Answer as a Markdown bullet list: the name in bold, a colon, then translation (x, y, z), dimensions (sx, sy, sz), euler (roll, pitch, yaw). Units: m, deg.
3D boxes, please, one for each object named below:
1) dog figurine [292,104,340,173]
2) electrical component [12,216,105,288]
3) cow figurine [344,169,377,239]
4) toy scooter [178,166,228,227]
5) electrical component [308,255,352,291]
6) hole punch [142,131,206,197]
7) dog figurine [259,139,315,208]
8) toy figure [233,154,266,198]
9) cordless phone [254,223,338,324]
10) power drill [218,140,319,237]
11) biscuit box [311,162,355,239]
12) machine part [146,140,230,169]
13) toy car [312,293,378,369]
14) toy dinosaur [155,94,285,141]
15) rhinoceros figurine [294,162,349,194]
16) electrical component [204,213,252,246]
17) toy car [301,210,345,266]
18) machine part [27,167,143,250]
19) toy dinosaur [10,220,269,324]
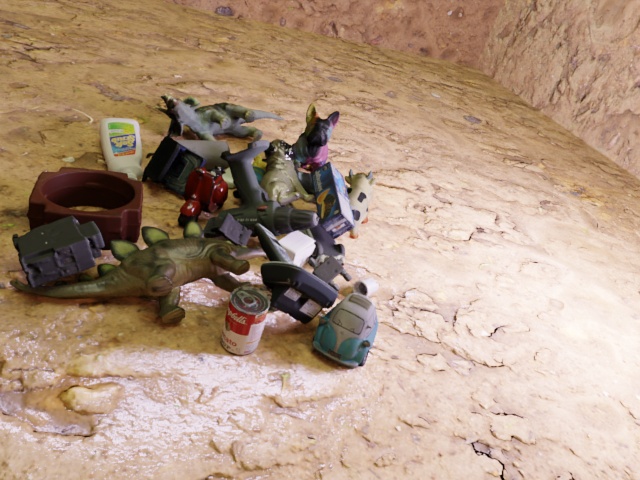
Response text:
- **dog figurine**: translation (-0.017, -0.280, 1.508), dimensions (0.108, 0.219, 0.192), euler (18, 33, -7)
- **electrical component**: translation (-0.444, 0.013, 0.919), dimensions (0.134, 0.058, 0.115), euler (-23, 38, -27)
- **cow figurine**: translation (0.086, -0.098, 1.356), dimensions (0.086, 0.127, 0.195), euler (10, 31, 19)
- **toy scooter**: translation (-0.259, -0.117, 1.217), dimensions (0.075, 0.135, 0.184), euler (21, 31, 7)
- **electrical component**: translation (0.019, 0.064, 1.150), dimensions (0.063, 0.021, 0.094), euler (-42, 80, -15)
- **hole punch**: translation (-0.346, -0.176, 1.276), dimensions (0.092, 0.142, 0.116), euler (26, 5, -40)
- **dog figurine**: translation (-0.115, -0.154, 1.292), dimensions (0.172, 0.121, 0.190), euler (-4, 65, -58)
- **toy figure**: translation (-0.158, -0.153, 1.374), dimensions (0.089, 0.082, 0.180), euler (33, 28, 1)
- **cordless phone**: translation (-0.059, 0.053, 1.003), dimensions (0.146, 0.089, 0.184), euler (37, 14, -45)
- **power drill**: translation (-0.125, -0.107, 1.166), dimensions (0.232, 0.207, 0.086), euler (-11, 9, 22)
- **biscuit box**: translation (0.027, -0.097, 1.254), dimensions (0.059, 0.063, 0.203), euler (44, 23, -36)
- **machine part**: translation (-0.324, -0.220, 1.392), dimensions (0.243, 0.079, 0.079), euler (-4, 39, -33)
- **toy car**: translation (0.062, 0.154, 1.000), dimensions (0.109, 0.102, 0.162), euler (28, 35, 13)
- **toy dinosaur**: translation (-0.299, -0.357, 1.587), dimensions (0.192, 0.131, 0.405), euler (35, 30, 24)
- **rhinoceros figurine**: translation (-0.005, -0.146, 1.444), dimensions (0.190, 0.073, 0.112), euler (14, 31, -7)
- **electrical component**: translation (-0.208, -0.014, 1.135), dimensions (0.074, 0.119, 0.048), euler (41, 57, -34)
- **toy car**: translation (-0.003, -0.004, 1.249), dimensions (0.073, 0.056, 0.202), euler (4, 37, -26)
- **machine part**: translation (-0.459, -0.063, 1.068), dimensions (0.201, 0.087, 0.201), euler (3, 30, -18)
- **toy dinosaur**: translation (-0.291, 0.057, 0.977), dimensions (0.471, 0.105, 0.199), euler (-11, 34, -30)
